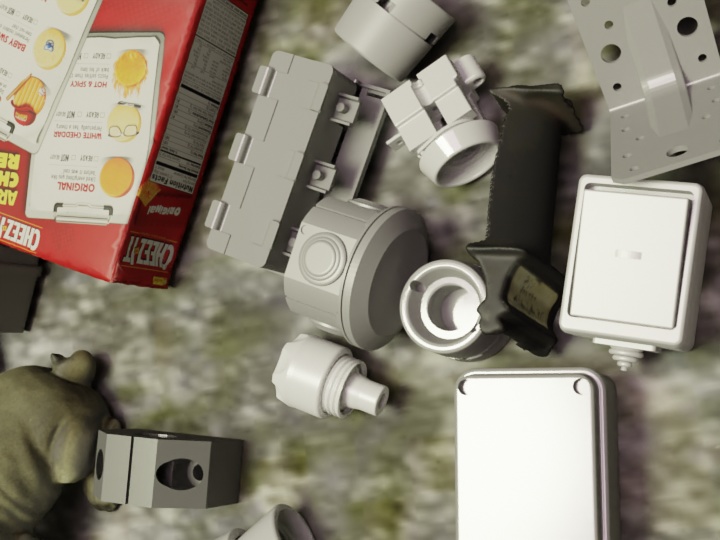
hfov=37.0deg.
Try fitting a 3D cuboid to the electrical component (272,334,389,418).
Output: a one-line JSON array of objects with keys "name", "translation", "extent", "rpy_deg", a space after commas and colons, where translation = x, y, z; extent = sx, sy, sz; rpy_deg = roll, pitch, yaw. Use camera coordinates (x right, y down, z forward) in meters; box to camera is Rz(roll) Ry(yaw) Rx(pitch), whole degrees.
[{"name": "electrical component", "translation": [-0.015, 0.064, 0.610], "extent": [0.062, 0.043, 0.043], "rpy_deg": [19, 91, 22]}]

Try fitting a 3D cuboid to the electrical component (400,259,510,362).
[{"name": "electrical component", "translation": [0.053, 0.022, 0.584], "extent": [0.055, 0.047, 0.055], "rpy_deg": [-3, 82, 22]}]

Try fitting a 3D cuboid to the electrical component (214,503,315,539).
[{"name": "electrical component", "translation": [-0.058, 0.165, 0.614], "extent": [0.055, 0.045, 0.045], "rpy_deg": [-31, 73, 17]}]

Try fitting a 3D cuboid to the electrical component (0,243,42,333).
[{"name": "electrical component", "translation": [-0.269, 0.002, 0.685], "extent": [0.078, 0.113, 0.057], "rpy_deg": [16, 92, 24]}]

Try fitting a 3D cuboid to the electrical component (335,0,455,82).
[{"name": "electrical component", "translation": [0.019, -0.141, 0.616], "extent": [0.055, 0.055, 0.047], "rpy_deg": [44, 104, 21]}]

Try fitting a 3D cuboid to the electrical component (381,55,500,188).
[{"name": "electrical component", "translation": [0.048, -0.080, 0.601], "extent": [0.066, 0.048, 0.055], "rpy_deg": [-33, 65, 16]}]

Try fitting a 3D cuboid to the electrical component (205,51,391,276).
[{"name": "electrical component", "translation": [-0.041, -0.059, 0.625], "extent": [0.079, 0.063, 0.121], "rpy_deg": [20, 91, 23]}]

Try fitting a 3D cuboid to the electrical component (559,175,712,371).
[{"name": "electrical component", "translation": [0.139, 0.003, 0.544], "extent": [0.062, 0.061, 0.096], "rpy_deg": [7, 86, 23]}]

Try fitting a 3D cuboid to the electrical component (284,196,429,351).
[{"name": "electrical component", "translation": [0.000, 0.000, 0.593], "extent": [0.051, 0.080, 0.080], "rpy_deg": [19, 91, 29]}]

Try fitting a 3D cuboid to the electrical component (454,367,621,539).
[{"name": "electrical component", "translation": [0.091, 0.107, 0.553], "extent": [0.078, 0.057, 0.113], "rpy_deg": [-3, 82, 22]}]
